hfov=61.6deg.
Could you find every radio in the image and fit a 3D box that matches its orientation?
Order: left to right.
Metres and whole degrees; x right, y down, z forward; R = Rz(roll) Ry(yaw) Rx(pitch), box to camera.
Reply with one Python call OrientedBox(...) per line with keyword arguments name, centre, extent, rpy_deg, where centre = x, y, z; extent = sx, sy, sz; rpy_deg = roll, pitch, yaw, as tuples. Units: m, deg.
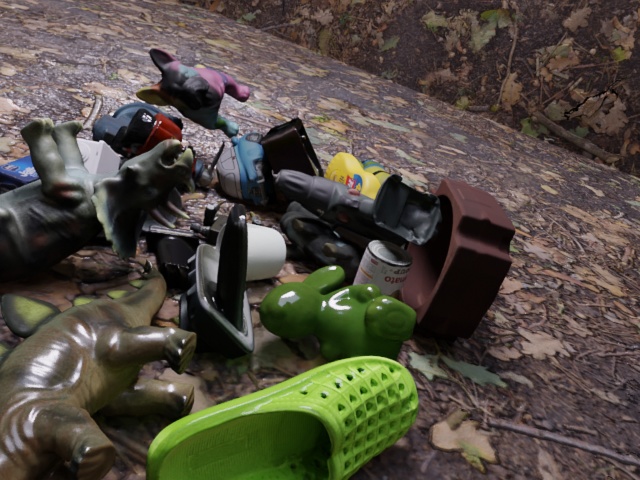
OrientedBox(name="radio", centre=(-0.048, -0.157, 1.028), extent=(0.073, 0.131, 0.230), rpy_deg=(-22, 15, 5))

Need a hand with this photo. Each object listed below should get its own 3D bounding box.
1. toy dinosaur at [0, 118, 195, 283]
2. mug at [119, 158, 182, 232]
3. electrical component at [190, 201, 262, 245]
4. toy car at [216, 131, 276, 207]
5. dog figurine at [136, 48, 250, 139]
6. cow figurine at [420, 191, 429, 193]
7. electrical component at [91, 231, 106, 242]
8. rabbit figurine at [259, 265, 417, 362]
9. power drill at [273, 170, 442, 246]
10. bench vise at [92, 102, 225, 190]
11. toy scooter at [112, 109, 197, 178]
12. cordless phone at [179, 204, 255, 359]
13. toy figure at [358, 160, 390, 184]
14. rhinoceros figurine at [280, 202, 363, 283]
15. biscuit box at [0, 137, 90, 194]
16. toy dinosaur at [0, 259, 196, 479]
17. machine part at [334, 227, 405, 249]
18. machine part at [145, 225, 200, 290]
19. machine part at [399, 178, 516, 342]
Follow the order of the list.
OrientedBox(name="toy dinosaur", centre=(-0.345, -0.021, 0.622), extent=(0.405, 0.192, 0.131), rpy_deg=(-27, 10, -18))
OrientedBox(name="mug", centre=(-0.275, -0.074, 0.817), extent=(0.081, 0.109, 0.107), rpy_deg=(-40, 40, -18))
OrientedBox(name="electrical component", centre=(-0.144, -0.023, 0.853), extent=(0.102, 0.045, 0.078), rpy_deg=(20, 25, 6))
OrientedBox(name="toy car", centre=(-0.142, -0.126, 1.010), extent=(0.103, 0.109, 0.162), rpy_deg=(-11, 43, -5))
OrientedBox(name="dog figurine", centre=(-0.240, -0.270, 0.959), extent=(0.192, 0.108, 0.219), rpy_deg=(31, 12, 31))
OrientedBox(name="cow figurine", centre=(0.199, -0.046, 1.036), extent=(0.127, 0.085, 0.194), rpy_deg=(42, 12, 27))
OrientedBox(name="electrical component", centre=(-0.331, -0.032, 0.730), extent=(0.119, 0.074, 0.048), rpy_deg=(2, 31, -23))
OrientedBox(name="rabbit figurine", centre=(0.014, 0.087, 0.651), extent=(0.170, 0.121, 0.159), rpy_deg=(18, 19, -5))
OrientedBox(name="power drill", centre=(0.060, -0.047, 0.785), extent=(0.232, 0.086, 0.207), rpy_deg=(25, -12, -24))
OrientedBox(name="bench vise", centre=(-0.293, -0.186, 1.002), extent=(0.224, 0.128, 0.241), rpy_deg=(14, 30, -12))
OrientedBox(name="toy scooter", centre=(-0.240, -0.135, 0.827), extent=(0.135, 0.075, 0.184), rpy_deg=(31, -12, -26))
OrientedBox(name="cordless phone", centre=(-0.111, 0.028, 0.619), extent=(0.089, 0.184, 0.147), rpy_deg=(5, 29, -15))
OrientedBox(name="toy figure", centre=(0.115, -0.124, 1.156), extent=(0.082, 0.089, 0.180), rpy_deg=(6, 30, -9))
OrientedBox(name="rhinoceros figurine", centre=(-0.002, -0.003, 0.868), extent=(0.112, 0.073, 0.191), rpy_deg=(-7, 36, -38))
OrientedBox(name="biscuit box", centre=(-0.407, -0.102, 0.829), extent=(0.059, 0.062, 0.203), rpy_deg=(19, 26, 4))
OrientedBox(name="toy dinosaur", centre=(-0.215, 0.110, 0.491), extent=(0.199, 0.105, 0.471), rpy_deg=(15, 16, 5))
OrientedBox(name="machine part", centre=(0.078, -0.027, 0.960), extent=(0.243, 0.079, 0.079), rpy_deg=(30, 29, 26))
OrientedBox(name="machine part", centre=(-0.202, 0.019, 0.748), extent=(0.084, 0.039, 0.139), rpy_deg=(13, 23, -28))
OrientedBox(name="machine part", centre=(0.190, 0.028, 0.780), extent=(0.087, 0.201, 0.201), rpy_deg=(17, 26, -9))
